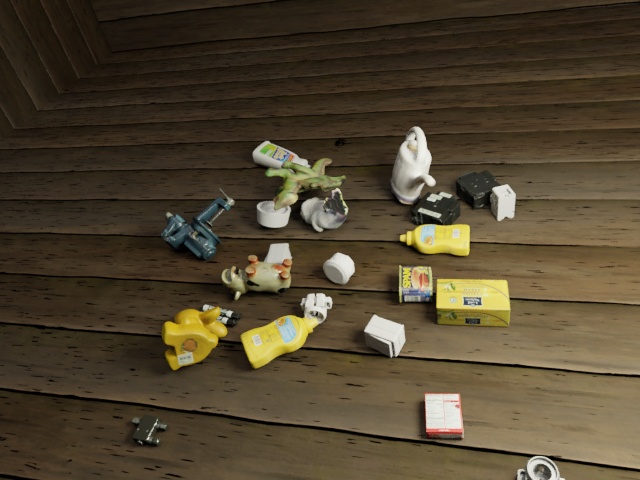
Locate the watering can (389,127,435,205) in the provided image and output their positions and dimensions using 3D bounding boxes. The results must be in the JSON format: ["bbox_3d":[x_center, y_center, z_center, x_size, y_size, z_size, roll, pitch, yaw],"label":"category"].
[{"bbox_3d":[0.287,-0.203,1.587,0.104,0.219,0.356,7,40,-4],"label":"watering can"}]

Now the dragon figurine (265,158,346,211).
[{"bbox_3d":[-0.021,-0.197,1.703,0.244,0.120,0.416,18,37,39],"label":"dragon figurine"}]

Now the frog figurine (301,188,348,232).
[{"bbox_3d":[0.005,-0.082,1.628,0.157,0.121,0.141,-28,34,42],"label":"frog figurine"}]
